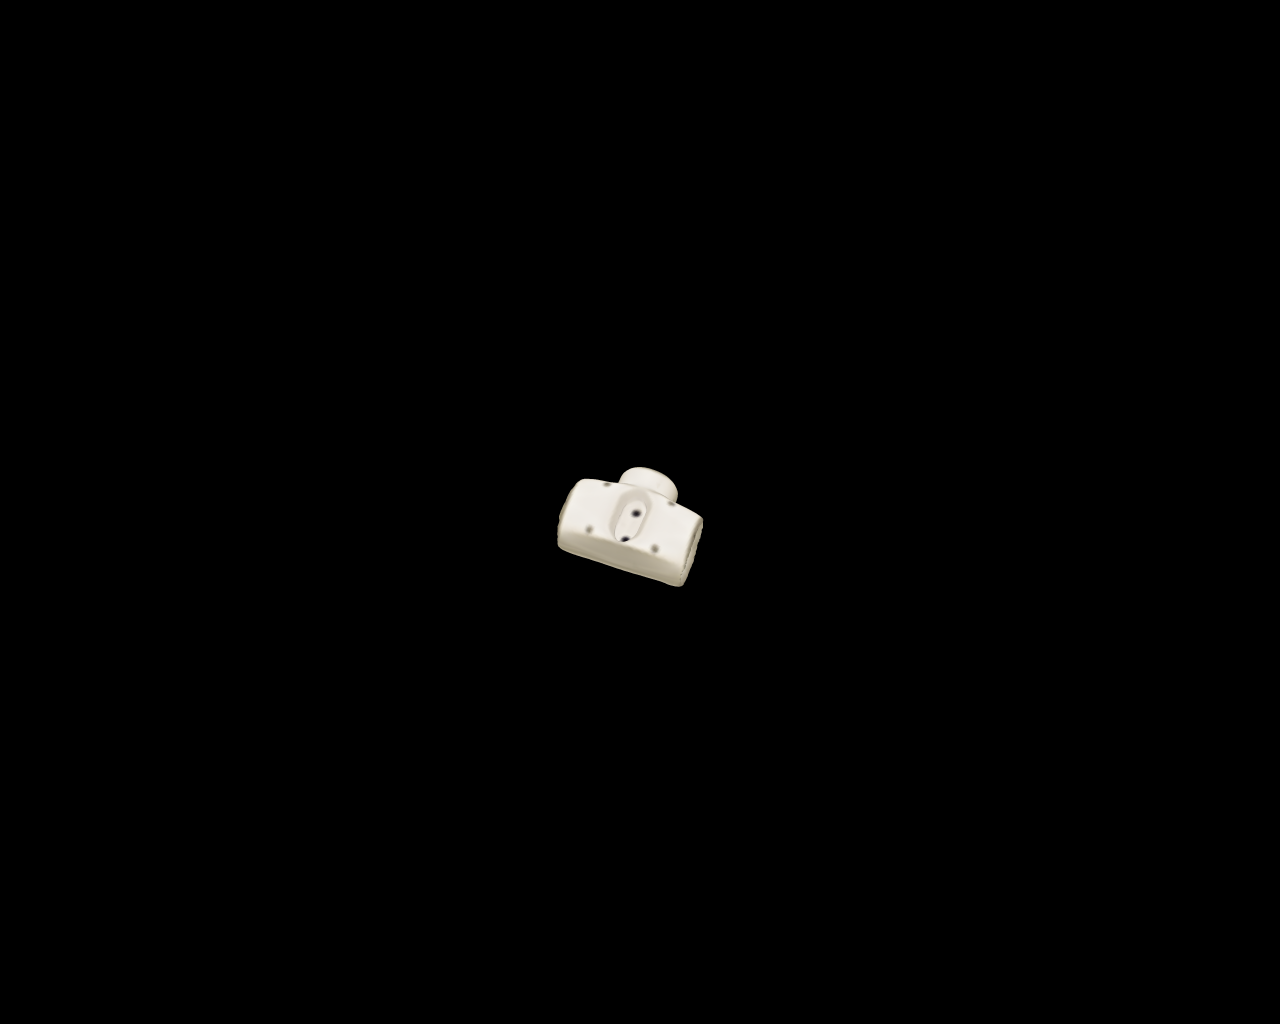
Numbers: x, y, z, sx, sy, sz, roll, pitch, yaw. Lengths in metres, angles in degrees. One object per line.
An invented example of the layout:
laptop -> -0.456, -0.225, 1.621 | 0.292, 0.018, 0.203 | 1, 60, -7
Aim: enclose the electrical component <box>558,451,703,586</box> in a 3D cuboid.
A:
electrical component -> 0.001, -0.003, 0.650 | 0.077, 0.079, 0.043 | 18, -28, 10
